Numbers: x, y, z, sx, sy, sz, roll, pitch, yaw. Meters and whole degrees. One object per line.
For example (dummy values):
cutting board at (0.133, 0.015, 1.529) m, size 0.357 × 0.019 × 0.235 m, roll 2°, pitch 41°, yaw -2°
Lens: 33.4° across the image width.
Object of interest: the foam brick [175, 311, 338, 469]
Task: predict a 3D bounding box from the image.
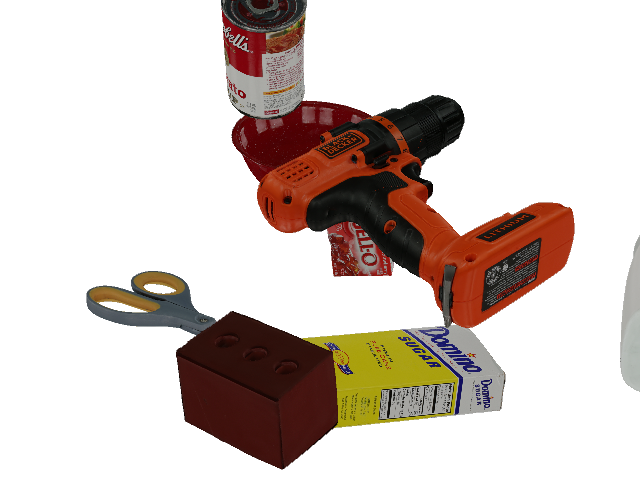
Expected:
foam brick at (-0.036, 0.085, 0.611) m, size 0.078 × 0.051 × 0.052 m, roll 19°, pitch 35°, yaw 32°

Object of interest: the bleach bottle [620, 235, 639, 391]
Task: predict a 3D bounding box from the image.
bleach bottle at (0.271, 0.035, 0.760) m, size 0.103 × 0.068 × 0.250 m, roll 9°, pitch 21°, yaw 17°

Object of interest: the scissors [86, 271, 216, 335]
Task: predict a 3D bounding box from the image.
scissors at (-0.096, 0.061, 0.888) m, size 0.202 × 0.016 × 0.096 m, roll 12°, pitch 25°, yaw 15°

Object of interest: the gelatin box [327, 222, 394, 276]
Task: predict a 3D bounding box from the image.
gelatin box at (0.048, 0.000, 1.290) m, size 0.073 × 0.089 × 0.030 m, roll -1°, pitch 29°, yaw 13°

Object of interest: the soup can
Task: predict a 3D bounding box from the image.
soup can at (-0.045, -0.158, 0.877) m, size 0.068 × 0.068 × 0.102 m, roll 0°, pitch -37°, yaw -1°

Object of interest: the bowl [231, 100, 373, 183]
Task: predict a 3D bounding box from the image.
bowl at (-0.010, -0.084, 1.085) m, size 0.162 × 0.055 × 0.162 m, roll 2°, pitch 33°, yaw -2°

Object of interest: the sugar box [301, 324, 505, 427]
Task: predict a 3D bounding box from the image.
sugar box at (0.061, 0.116, 0.928) m, size 0.176 × 0.048 × 0.093 m, roll -6°, pitch 26°, yaw -15°

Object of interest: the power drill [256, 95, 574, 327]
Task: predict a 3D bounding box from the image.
power drill at (0.078, -0.029, 0.731) m, size 0.184 × 0.057 × 0.188 m, roll -30°, pitch 44°, yaw -28°
